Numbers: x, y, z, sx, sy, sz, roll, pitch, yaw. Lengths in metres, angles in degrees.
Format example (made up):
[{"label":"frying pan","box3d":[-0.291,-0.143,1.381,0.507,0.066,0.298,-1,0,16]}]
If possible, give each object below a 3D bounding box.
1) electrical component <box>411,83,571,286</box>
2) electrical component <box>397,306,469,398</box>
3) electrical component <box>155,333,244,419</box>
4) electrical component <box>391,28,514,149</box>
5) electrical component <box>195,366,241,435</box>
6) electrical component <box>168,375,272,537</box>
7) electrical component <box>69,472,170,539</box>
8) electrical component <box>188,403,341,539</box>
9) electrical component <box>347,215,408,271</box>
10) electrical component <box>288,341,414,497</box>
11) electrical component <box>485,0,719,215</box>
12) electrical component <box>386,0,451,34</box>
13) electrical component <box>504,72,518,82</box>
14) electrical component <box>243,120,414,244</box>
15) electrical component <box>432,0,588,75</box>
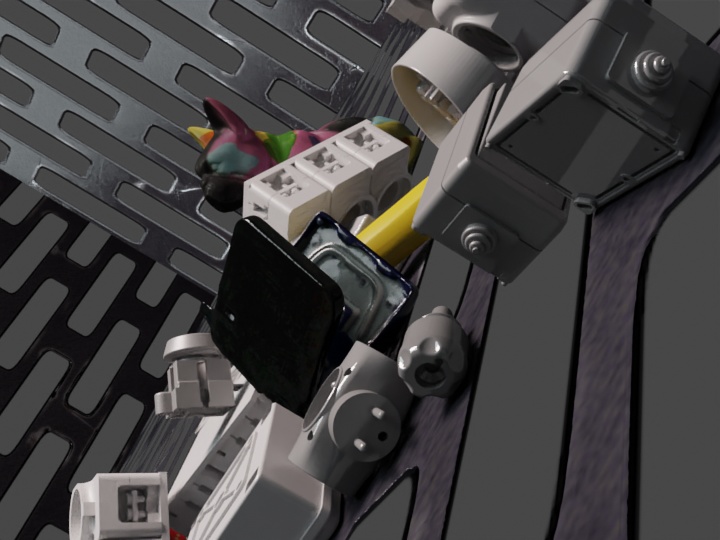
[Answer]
[{"label":"electrical component","box3d":[0.073,-0.044,0.555,0.061,0.062,0.096,-51,11,40]},{"label":"electrical component","box3d":[0.039,0.038,0.553,0.035,0.035,0.061,-54,8,28]},{"label":"electrical component","box3d":[-0.122,0.079,0.806,0.048,0.066,0.055,136,130,-61]},{"label":"electrical component","box3d":[0.068,-0.119,0.750,0.064,0.099,0.099,-52,8,2]},{"label":"electrical component","box3d":[-0.097,0.120,0.983,0.113,0.057,0.078,-46,14,56]},{"label":"electrical component","box3d":[-0.083,0.131,0.849,0.186,0.060,0.105,-52,10,39]},{"label":"electrical component","box3d":[-0.186,0.239,0.823,0.089,0.062,0.150,133,135,-55]},{"label":"electrical component","box3d":[-0.061,0.153,0.653,0.108,0.056,0.108,-56,8,14]},{"label":"electrical component","box3d":[0.000,0.000,0.878,0.076,0.047,0.066,-59,8,-5]},{"label":"electrical component","box3d":[0.000,0.083,0.588,0.077,0.044,0.079,-59,8,-6]},{"label":"electrical component","box3d":[0.108,-0.076,0.463,0.061,0.062,0.096,-62,9,-21]},{"label":"electrical component","box3d":[0.064,-0.217,0.840,0.078,0.057,0.058,-49,13,49]},{"label":"electrical component","box3d":[0.108,-0.178,0.852,0.113,0.057,0.078,-62,9,-21]},{"label":"electrical component","box3d":[-0.026,-0.055,0.935,0.150,0.062,0.089,-32,-36,-37]},{"label":"electrical component","box3d":[0.102,-0.179,0.751,0.059,0.095,0.054,-61,9,-12]}]
